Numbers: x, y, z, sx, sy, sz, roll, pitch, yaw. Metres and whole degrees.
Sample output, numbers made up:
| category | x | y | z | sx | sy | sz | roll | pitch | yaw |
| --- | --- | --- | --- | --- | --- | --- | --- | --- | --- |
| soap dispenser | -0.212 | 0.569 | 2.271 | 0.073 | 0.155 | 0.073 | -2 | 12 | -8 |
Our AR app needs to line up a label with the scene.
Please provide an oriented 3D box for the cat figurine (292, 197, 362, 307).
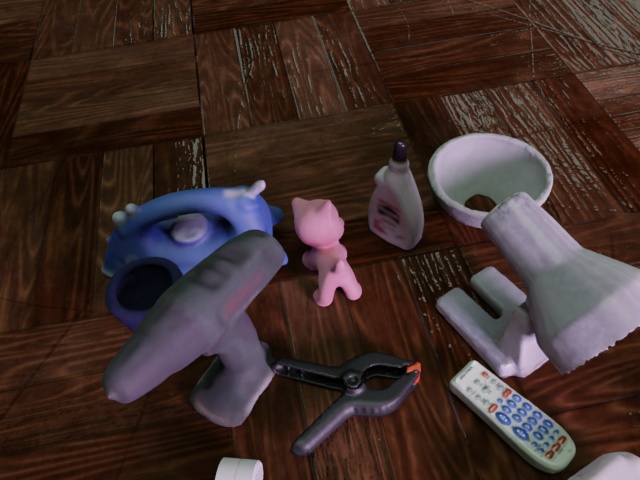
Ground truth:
| category | x | y | z | sx | sy | sz | roll | pitch | yaw |
| --- | --- | --- | --- | --- | --- | --- | --- | --- | --- |
| cat figurine | 0.007 | 0.003 | 0.733 | 0.067 | 0.118 | 0.127 | -16 | 51 | -9 |

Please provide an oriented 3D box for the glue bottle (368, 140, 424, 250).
| category | x | y | z | sx | sy | sz | roll | pitch | yaw |
| --- | --- | --- | --- | --- | --- | --- | --- | --- | --- |
| glue bottle | 0.100 | -0.062 | 0.744 | 0.078 | 0.173 | 0.037 | 27 | 57 | 25 |

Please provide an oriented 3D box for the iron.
| category | x | y | z | sx | sy | sz | roll | pitch | yaw |
| --- | --- | --- | --- | --- | --- | --- | --- | --- | --- |
| iron | -0.176 | -0.012 | 0.744 | 0.258 | 0.141 | 0.118 | -8 | 50 | -2 |

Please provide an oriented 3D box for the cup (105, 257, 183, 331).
| category | x | y | z | sx | sy | sz | roll | pitch | yaw |
| --- | --- | --- | --- | --- | --- | --- | --- | --- | --- |
| cup | -0.189 | 0.086 | 0.693 | 0.117 | 0.095 | 0.092 | 20 | 55 | 20 |

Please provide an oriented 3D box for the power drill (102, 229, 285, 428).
| category | x | y | z | sx | sy | sz | roll | pitch | yaw |
| --- | --- | --- | --- | --- | --- | --- | --- | --- | --- |
| power drill | -0.109 | 0.107 | 0.595 | 0.075 | 0.209 | 0.230 | 20 | 55 | 20 |

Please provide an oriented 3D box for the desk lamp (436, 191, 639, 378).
| category | x | y | z | sx | sy | sz | roll | pitch | yaw |
| --- | --- | --- | --- | --- | --- | --- | --- | --- | --- |
| desk lamp | 0.227 | 0.062 | 0.604 | 0.118 | 0.214 | 0.202 | -29 | 54 | -19 |

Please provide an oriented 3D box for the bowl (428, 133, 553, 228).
| category | x | y | z | sx | sy | sz | roll | pitch | yaw |
| --- | --- | --- | --- | --- | --- | --- | --- | --- | --- |
| bowl | 0.233 | -0.072 | 0.806 | 0.167 | 0.075 | 0.167 | -2 | 50 | 3 |

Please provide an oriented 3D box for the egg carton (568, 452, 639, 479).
| category | x | y | z | sx | sy | sz | roll | pitch | yaw |
| --- | --- | --- | --- | --- | --- | --- | --- | --- | --- |
| egg carton | 0.265 | 0.267 | 0.524 | 0.150 | 0.069 | 0.107 | -30 | 54 | -19 |
